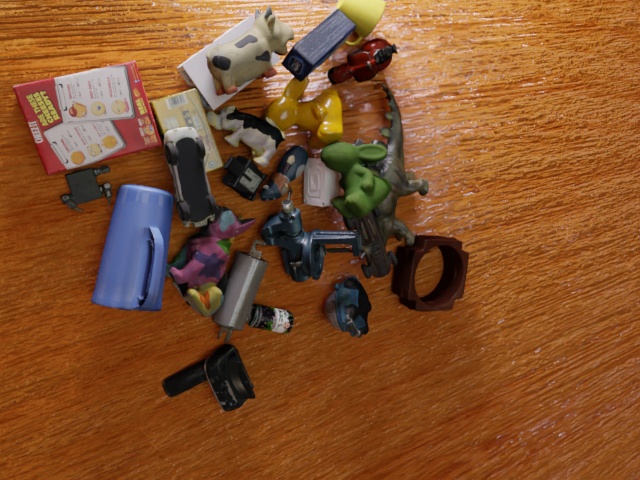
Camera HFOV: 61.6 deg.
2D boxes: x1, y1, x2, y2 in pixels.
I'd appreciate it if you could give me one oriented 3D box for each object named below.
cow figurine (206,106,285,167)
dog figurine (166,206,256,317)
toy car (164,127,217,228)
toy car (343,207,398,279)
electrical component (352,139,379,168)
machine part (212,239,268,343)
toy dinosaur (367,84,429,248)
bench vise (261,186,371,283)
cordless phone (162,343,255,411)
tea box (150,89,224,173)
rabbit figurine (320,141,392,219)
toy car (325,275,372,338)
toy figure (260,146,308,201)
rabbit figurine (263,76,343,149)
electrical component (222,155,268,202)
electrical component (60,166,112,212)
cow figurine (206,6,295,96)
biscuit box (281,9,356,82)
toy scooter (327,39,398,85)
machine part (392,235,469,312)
[{"bbox_3d":[-0.161,-0.240,1.151,0.167,0.068,0.098,35,97,-17],"label":"cow figurine"},{"bbox_3d":[-0.224,0.035,1.167,0.219,0.109,0.191,-41,115,-19],"label":"dog figurine"},{"bbox_3d":[-0.258,-0.122,1.069,0.073,0.056,0.201,-17,111,-27],"label":"toy car"},{"bbox_3d":[0.123,0.002,1.294,0.089,0.053,0.202,-22,111,-5],"label":"toy car"},{"bbox_3d":[0.098,-0.206,1.267,0.063,0.021,0.094,36,80,-10],"label":"electrical component"},{"bbox_3d":[-0.182,0.114,1.219,0.079,0.079,0.243,20,90,-30],"label":"machine part"},{"bbox_3d":[0.168,-0.142,1.349,0.198,0.105,0.471,9,91,-26],"label":"toy dinosaur"},{"bbox_3d":[-0.005,0.001,1.233,0.241,0.129,0.223,1,114,15],"label":"bench vise"},{"bbox_3d":[-0.254,0.338,1.234,0.184,0.089,0.146,-23,111,-11],"label":"cordless phone"},{"bbox_3d":[-0.276,-0.215,1.108,0.098,0.068,0.169,-22,111,-20],"label":"tea box"},{"bbox_3d":[0.080,-0.152,1.193,0.159,0.121,0.170,-37,102,-7],"label":"rabbit figurine"},{"bbox_3d":[0.066,0.174,1.347,0.103,0.162,0.109,-18,125,22],"label":"toy car"},{"bbox_3d":[-0.082,-0.146,1.223,0.154,0.058,0.064,-58,144,-20],"label":"toy figure"},{"bbox_3d":[-0.041,-0.287,1.203,0.173,0.122,0.162,-3,99,-9],"label":"rabbit figurine"},{"bbox_3d":[-0.175,-0.142,1.170,0.119,0.048,0.075,33,83,-49],"label":"electrical component"},{"bbox_3d":[-0.454,-0.099,1.047,0.102,0.045,0.078,-15,108,-26],"label":"electrical component"},{"bbox_3d":[-0.138,-0.381,1.076,0.195,0.086,0.127,-31,119,-19],"label":"cow figurine"},{"bbox_3d":[-0.001,-0.427,1.176,0.063,0.059,0.203,42,54,-6],"label":"biscuit box"},{"bbox_3d":[0.115,-0.415,1.246,0.184,0.135,0.075,-35,112,-20],"label":"toy scooter"},{"bbox_3d":[0.303,0.089,1.475,0.201,0.087,0.200,1,99,-30],"label":"machine part"}]
